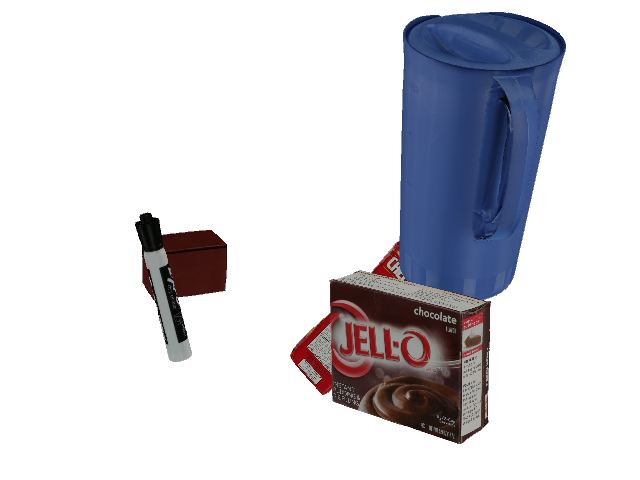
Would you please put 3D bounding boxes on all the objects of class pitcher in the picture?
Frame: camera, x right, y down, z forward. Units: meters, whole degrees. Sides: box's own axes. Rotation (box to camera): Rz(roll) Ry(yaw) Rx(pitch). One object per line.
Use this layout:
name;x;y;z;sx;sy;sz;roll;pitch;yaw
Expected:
pitcher;0.132;-0.064;0.926;0.145;0.243;0.149;19;36;25

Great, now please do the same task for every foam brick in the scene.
foam brick;-0.140;0.024;1.090;0.078;0.051;0.053;-7;21;-20

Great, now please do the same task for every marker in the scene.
marker;-0.123;0.037;0.833;0.020;0.121;0.020;-10;17;3

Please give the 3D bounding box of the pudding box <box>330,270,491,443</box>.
pudding box;0.058;0.074;0.711;0.114;0.090;0.039;11;20;39

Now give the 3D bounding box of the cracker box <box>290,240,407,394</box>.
cracker box;0.077;0.070;1.267;0.214;0.072;0.164;-48;-8;31
